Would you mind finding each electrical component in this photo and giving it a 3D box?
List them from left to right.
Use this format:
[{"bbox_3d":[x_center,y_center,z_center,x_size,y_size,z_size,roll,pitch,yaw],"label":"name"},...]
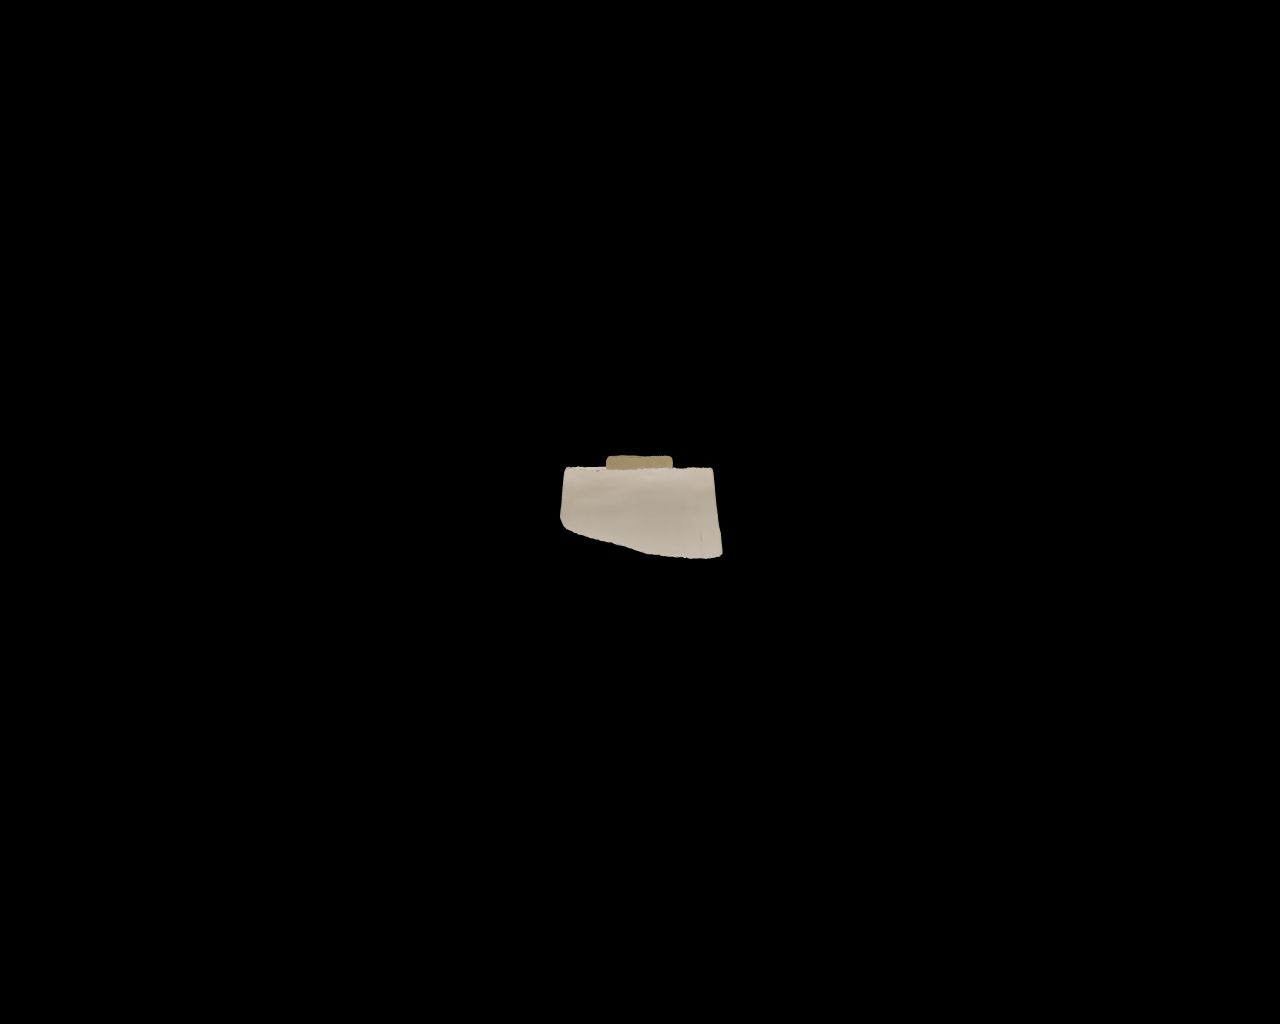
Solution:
[{"bbox_3d":[0.001,-0.003,0.650,0.099,0.064,0.099,0,2,0],"label":"electrical component"}]
